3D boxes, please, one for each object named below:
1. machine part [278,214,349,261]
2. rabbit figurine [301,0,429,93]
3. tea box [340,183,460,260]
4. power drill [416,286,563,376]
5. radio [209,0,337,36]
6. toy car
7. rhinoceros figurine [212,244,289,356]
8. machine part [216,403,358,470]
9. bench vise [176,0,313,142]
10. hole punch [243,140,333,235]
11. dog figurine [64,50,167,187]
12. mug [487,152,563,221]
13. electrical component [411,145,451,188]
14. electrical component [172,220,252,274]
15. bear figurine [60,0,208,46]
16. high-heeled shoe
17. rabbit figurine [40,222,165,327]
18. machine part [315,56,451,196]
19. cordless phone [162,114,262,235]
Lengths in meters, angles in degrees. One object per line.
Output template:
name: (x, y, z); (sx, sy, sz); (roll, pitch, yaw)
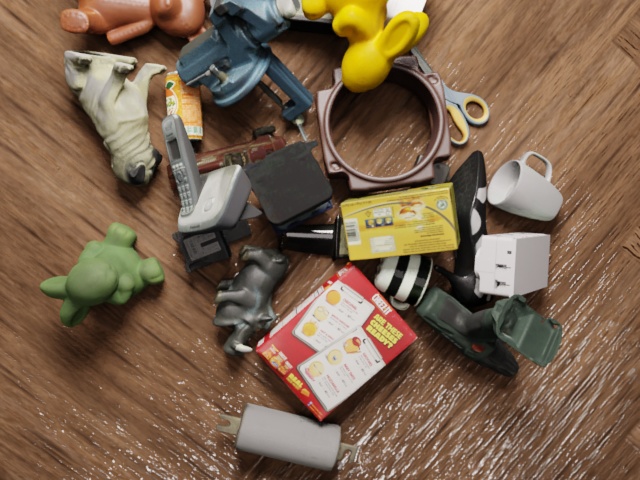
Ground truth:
machine part: (-0.002, -0.003, 0.902); (0.139, 0.039, 0.084); (-1, 103, -5)
rabbit figurine: (0.069, -0.299, 0.762); (0.163, 0.122, 0.173); (2, 112, 21)
tea box: (0.126, -0.028, 0.836); (0.170, 0.068, 0.098); (-5, 101, 18)
power drill: (0.279, 0.149, 0.847); (0.232, 0.207, 0.086); (36, 77, -8)
radio: (-0.051, -0.404, 0.845); (0.230, 0.073, 0.131); (5, 95, -5)
toy car: (-0.149, -0.125, 0.876); (0.202, 0.053, 0.089); (-13, 99, -4)
rhinoceros figurine: (-0.118, 0.098, 0.890); (0.112, 0.073, 0.190); (25, 91, -16)
machine part: (-0.054, 0.331, 0.906); (0.243, 0.079, 0.079); (15, 94, -4)
bench vise: (-0.085, -0.262, 0.804); (0.224, 0.129, 0.240); (-30, 134, 24)
hole punch: (-0.046, -0.079, 0.843); (0.142, 0.092, 0.116); (-27, 75, -1)
dog figurine: (-0.332, -0.190, 0.845); (0.173, 0.121, 0.190); (24, 114, 29)
mug: (0.352, -0.085, 0.899); (0.107, 0.081, 0.109); (26, 86, -17)
electrical component: (0.189, -0.114, 0.910); (0.063, 0.021, 0.094); (19, 93, -5)
electrical component: (-0.174, 0.001, 0.886); (0.119, 0.048, 0.074); (-18, 96, 0)
bear figurine: (-0.270, -0.353, 0.813); (0.196, 0.132, 0.120); (8, 102, 2)
high-heeled shoe: (0.271, -0.014, 0.906); (0.145, 0.086, 0.248); (24, 83, -28)
rabbit figurine: (-0.342, 0.053, 0.818); (0.159, 0.170, 0.121); (-30, 95, -1)
machine part: (0.099, -0.179, 0.856); (0.201, 0.087, 0.201); (-8, 92, 2)
cordless phone: (-0.171, -0.103, 0.788); (0.089, 0.147, 0.184); (-23, 100, -37)
